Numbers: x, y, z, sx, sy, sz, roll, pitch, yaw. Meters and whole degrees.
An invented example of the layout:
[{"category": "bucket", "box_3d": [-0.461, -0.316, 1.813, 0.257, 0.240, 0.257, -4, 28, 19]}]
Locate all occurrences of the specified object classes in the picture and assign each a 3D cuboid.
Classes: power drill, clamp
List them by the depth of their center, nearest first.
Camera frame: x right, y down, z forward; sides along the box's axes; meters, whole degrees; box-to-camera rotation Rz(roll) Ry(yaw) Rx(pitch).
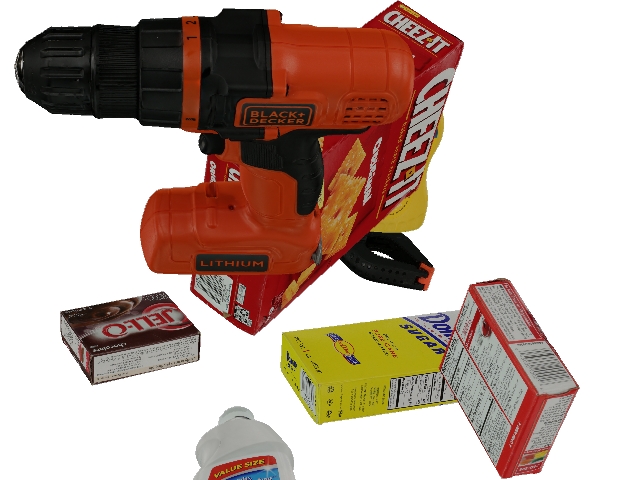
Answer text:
[{"category": "power drill", "box_3d": [-0.057, -0.045, 0.556, 0.184, 0.057, 0.188, 1, -27, -9]}, {"category": "clamp", "box_3d": [0.034, 0.003, 1.263, 0.210, 0.036, 0.164, 33, 39, 23]}]

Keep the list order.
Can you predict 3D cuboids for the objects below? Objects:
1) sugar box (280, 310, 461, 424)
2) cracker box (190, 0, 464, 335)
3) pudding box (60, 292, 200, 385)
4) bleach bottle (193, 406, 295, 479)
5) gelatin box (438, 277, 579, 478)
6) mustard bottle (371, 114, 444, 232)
[{"category": "sugar box", "box_3d": [0.063, 0.104, 0.909, 0.176, 0.048, 0.093, -8, 27, -19]}, {"category": "cracker box", "box_3d": [0.006, -0.052, 0.773, 0.072, 0.164, 0.213, 36, 52, 18]}, {"category": "pudding box", "box_3d": [-0.184, 0.093, 1.034, 0.113, 0.039, 0.090, -13, 29, -28]}, {"category": "bleach bottle", "box_3d": [-0.063, 0.209, 0.775, 0.102, 0.068, 0.251, -5, 29, -5]}, {"category": "gelatin box", "box_3d": [0.105, 0.078, 0.610, 0.030, 0.073, 0.089, -6, 43, -20]}, {"category": "mustard bottle", "box_3d": [0.075, -0.103, 1.090, 0.096, 0.192, 0.058, 4, 27, -13]}]
